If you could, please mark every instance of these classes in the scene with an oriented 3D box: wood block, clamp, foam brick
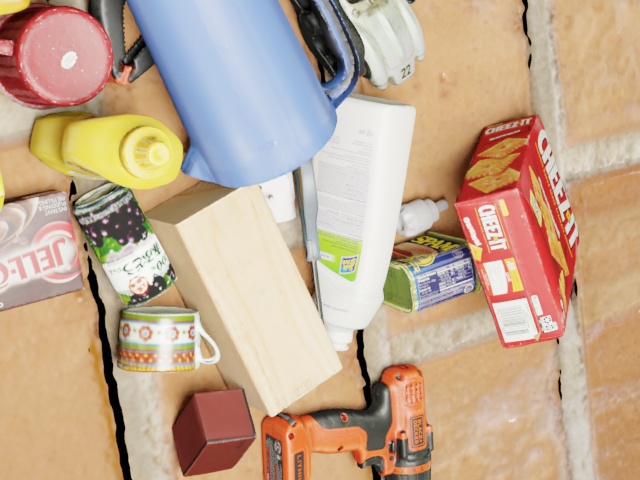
[{"bbox_3d":[-0.071,0.049,1.001,0.090,0.091,0.206,-32,111,-22],"label":"wood block"},{"bbox_3d":[0.003,-0.214,0.994,0.039,0.120,0.171,-39,118,-9],"label":"clamp"},{"bbox_3d":[-0.156,-0.242,0.941,0.164,0.036,0.210,26,86,-36],"label":"clamp"},{"bbox_3d":[-0.100,0.181,1.004,0.052,0.078,0.051,-3,57,-29],"label":"foam brick"}]

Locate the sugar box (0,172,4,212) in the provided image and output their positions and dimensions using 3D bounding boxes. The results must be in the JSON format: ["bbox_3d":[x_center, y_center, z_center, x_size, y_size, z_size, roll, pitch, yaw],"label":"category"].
[{"bbox_3d":[-0.347,-0.057,0.841,0.176,0.048,0.093,-10,73,-25],"label":"sugar box"}]

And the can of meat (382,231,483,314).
[{"bbox_3d":[0.103,0.033,1.091,0.083,0.102,0.057,-18,106,-24],"label":"can of meat"}]

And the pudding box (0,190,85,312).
[{"bbox_3d":[-0.266,0.012,0.916,0.113,0.039,0.090,-15,104,-27],"label":"pudding box"}]

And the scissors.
[{"bbox_3d":[-0.007,0.001,1.005,0.016,0.096,0.202,-8,86,-5],"label":"scissors"}]

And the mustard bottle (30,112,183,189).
[{"bbox_3d":[-0.166,-0.074,0.871,0.096,0.192,0.058,13,90,-30],"label":"mustard bottle"}]

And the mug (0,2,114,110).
[{"bbox_3d":[-0.233,-0.155,0.888,0.117,0.082,0.093,9,94,-31],"label":"mug"}]

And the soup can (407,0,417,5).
[{"bbox_3d":[0.117,-0.287,1.073,0.102,0.069,0.068,-29,110,-24],"label":"soup can"}]

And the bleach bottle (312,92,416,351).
[{"bbox_3d":[0.027,-0.016,1.054,0.067,0.103,0.251,-7,110,-50],"label":"bleach bottle"}]

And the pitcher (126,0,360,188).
[{"bbox_3d":[-0.078,-0.180,0.914,0.149,0.145,0.242,-59,135,-41],"label":"pitcher"}]

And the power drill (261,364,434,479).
[{"bbox_3d":[0.034,0.232,1.106,0.187,0.057,0.184,-8,97,-31],"label":"power drill"}]

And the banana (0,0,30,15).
[{"bbox_3d":[-0.332,-0.182,0.839,0.197,0.070,0.037,-20,142,-30],"label":"banana"}]

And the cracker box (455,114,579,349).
[{"bbox_3d":[0.208,-0.015,1.092,0.164,0.072,0.213,68,25,-19],"label":"cracker box"}]
